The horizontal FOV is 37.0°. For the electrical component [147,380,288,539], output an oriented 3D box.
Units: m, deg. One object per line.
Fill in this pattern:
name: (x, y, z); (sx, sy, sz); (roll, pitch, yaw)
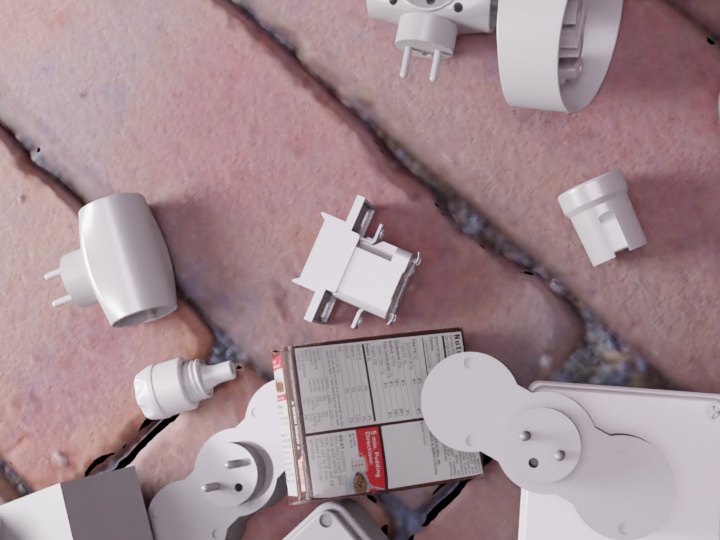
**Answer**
electrical component: (-0.073, 0.120, 0.640); (0.138, 0.074, 0.052); (-46, 76, 4)

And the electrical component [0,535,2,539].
electrical component: (-0.249, 0.181, 0.659); (0.059, 0.095, 0.053); (-18, 80, 10)

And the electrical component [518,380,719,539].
electrical component: (0.146, 0.120, 0.601); (0.109, 0.056, 0.108); (3, 84, 13)

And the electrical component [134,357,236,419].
electrical component: (-0.108, 0.071, 0.674); (0.061, 0.035, 0.035); (-17, 80, 8)

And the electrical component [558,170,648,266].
electrical component: (0.143, -0.030, 0.629); (0.040, 0.040, 0.046); (-24, 85, 9)

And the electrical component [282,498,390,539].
electrical component: (-0.004, 0.197, 0.624); (0.078, 0.057, 0.113); (-43, 77, 4)

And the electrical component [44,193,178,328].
electrical component: (-0.165, 0.000, 0.690); (0.079, 0.043, 0.077); (-20, 80, 9)

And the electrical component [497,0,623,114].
electrical component: (0.114, -0.140, 0.620); (0.064, 0.099, 0.099); (3, 84, 19)

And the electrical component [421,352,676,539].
electrical component: (0.094, 0.088, 0.547); (0.138, 0.074, 0.052); (29, 90, 14)

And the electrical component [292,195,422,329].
electrical component: (0.000, 0.000, 0.655); (0.064, 0.042, 0.081); (23, 89, 10)

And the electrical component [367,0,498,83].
electrical component: (0.043, -0.155, 0.663); (0.077, 0.044, 0.079); (10, 85, 13)
